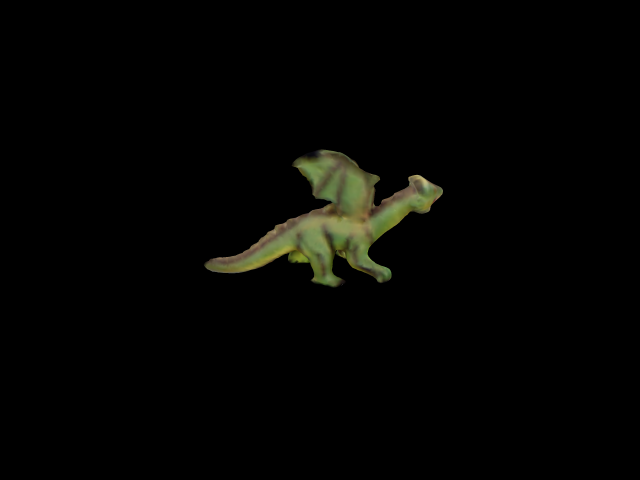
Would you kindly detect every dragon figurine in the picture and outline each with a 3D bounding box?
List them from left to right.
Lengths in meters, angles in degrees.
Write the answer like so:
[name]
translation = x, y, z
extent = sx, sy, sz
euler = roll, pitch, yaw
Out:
[dragon figurine]
translation = 0.003, -0.043, 0.850
extent = 0.410, 0.237, 0.125
euler = -3, 33, -5
